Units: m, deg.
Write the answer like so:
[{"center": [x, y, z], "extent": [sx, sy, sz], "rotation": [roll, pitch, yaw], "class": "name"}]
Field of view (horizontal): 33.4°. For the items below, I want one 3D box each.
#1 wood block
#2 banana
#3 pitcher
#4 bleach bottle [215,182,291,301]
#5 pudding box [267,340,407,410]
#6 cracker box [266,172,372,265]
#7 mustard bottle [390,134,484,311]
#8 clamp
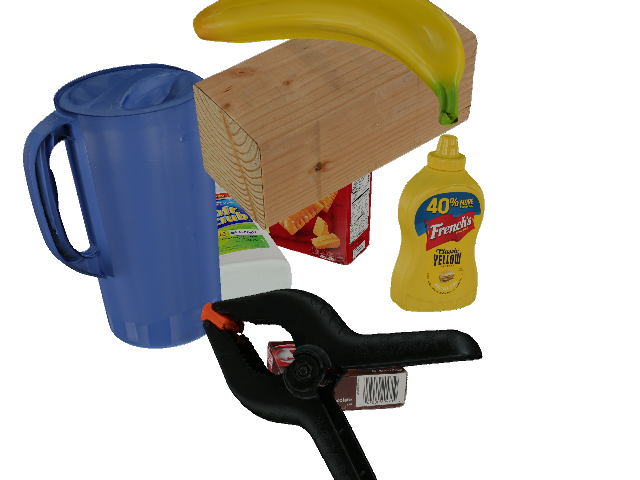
[{"center": [0.014, -0.108, 0.838], "extent": [0.205, 0.091, 0.090], "rotation": [-29, 53, -23], "class": "wood block"}, {"center": [0.012, -0.127, 0.636], "extent": [0.198, 0.069, 0.037], "rotation": [23, -29, 32], "class": "banana"}, {"center": [-0.162, -0.025, 0.954], "extent": [0.149, 0.243, 0.145], "rotation": [-1, 27, 5], "class": "pitcher"}, {"center": [-0.117, -0.007, 1.165], "extent": [0.102, 0.068, 0.251], "rotation": [-8, 30, -20], "class": "bleach bottle"}, {"center": [0.013, 0.120, 0.967], "extent": [0.113, 0.039, 0.090], "rotation": [0, 17, -12], "class": "pudding box"}, {"center": [-0.022, -0.089, 1.330], "extent": [0.164, 0.214, 0.072], "rotation": [17, 36, 24], "class": "cracker box"}, {"center": [0.130, -0.020, 1.160], "extent": [0.096, 0.192, 0.058], "rotation": [-3, 19, -19], "class": "mustard bottle"}, {"center": [-0.001, 0.088, 0.619], "extent": [0.172, 0.120, 0.039], "rotation": [17, -9, 30], "class": "clamp"}]
